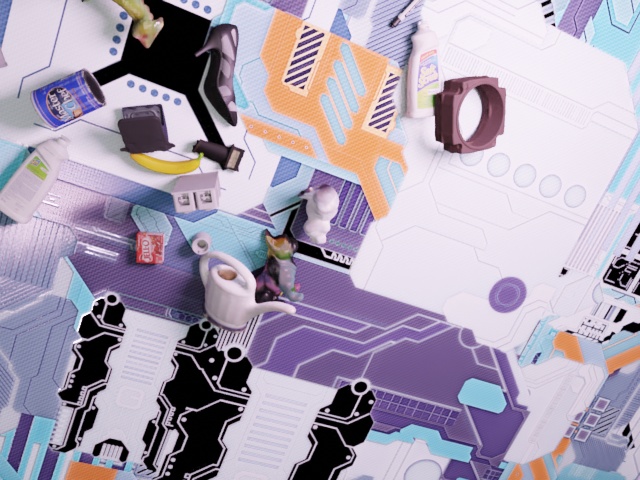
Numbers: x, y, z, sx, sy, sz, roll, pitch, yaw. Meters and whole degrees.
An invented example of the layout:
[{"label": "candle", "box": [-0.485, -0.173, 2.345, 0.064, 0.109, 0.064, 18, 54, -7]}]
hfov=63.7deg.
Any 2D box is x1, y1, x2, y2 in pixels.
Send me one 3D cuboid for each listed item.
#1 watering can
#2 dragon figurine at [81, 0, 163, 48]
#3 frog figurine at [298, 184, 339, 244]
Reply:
[{"label": "watering can", "box": [-0.224, 0.173, 1.452, 0.351, 0.219, 0.105, 33, 34, 24]}, {"label": "dragon figurine", "box": [-0.468, -0.668, 1.226, 0.244, 0.408, 0.122, -10, 6, -24]}, {"label": "frog figurine", "box": [0.004, -0.073, 1.450, 0.124, 0.159, 0.136, -21, 3, -30]}]
